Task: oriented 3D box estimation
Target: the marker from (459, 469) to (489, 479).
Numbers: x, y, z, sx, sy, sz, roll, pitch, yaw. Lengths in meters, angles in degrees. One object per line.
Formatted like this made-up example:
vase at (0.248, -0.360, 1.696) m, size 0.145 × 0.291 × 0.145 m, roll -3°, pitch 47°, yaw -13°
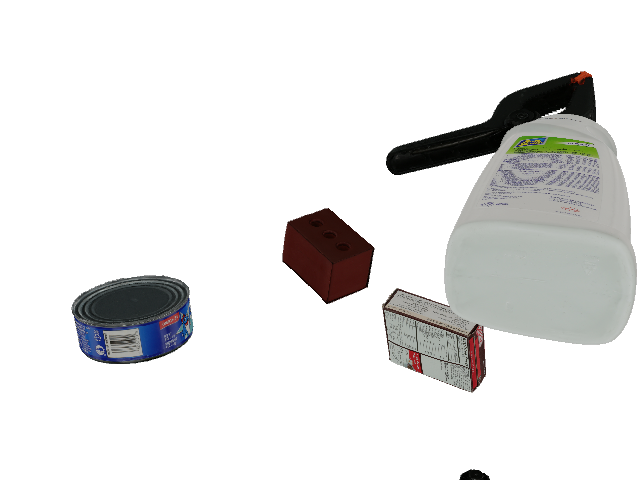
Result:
marker at (0.093, 0.190, 0.679) m, size 0.020 × 0.121 × 0.020 m, roll 1°, pitch 36°, yaw -1°

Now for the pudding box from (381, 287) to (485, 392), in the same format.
pudding box at (0.127, 0.111, 1.189) m, size 0.114 × 0.090 × 0.039 m, roll 17°, pitch 45°, yaw 29°

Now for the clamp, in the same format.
clamp at (0.185, -0.090, 0.944) m, size 0.209 × 0.036 × 0.165 m, roll -31°, pitch 38°, yaw -25°

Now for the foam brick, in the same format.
foam brick at (0.007, 0.014, 1.036) m, size 0.052 × 0.051 × 0.078 m, roll -21°, pitch 45°, yaw -31°

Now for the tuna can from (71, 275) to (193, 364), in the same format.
tuna can at (-0.137, 0.057, 0.783) m, size 0.086 × 0.034 × 0.086 m, roll -5°, pitch 21°, yaw 2°

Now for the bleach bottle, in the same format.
bleach bottle at (0.149, -0.027, 0.658) m, size 0.103 × 0.068 × 0.250 m, roll 8°, pitch 26°, yaw 17°
